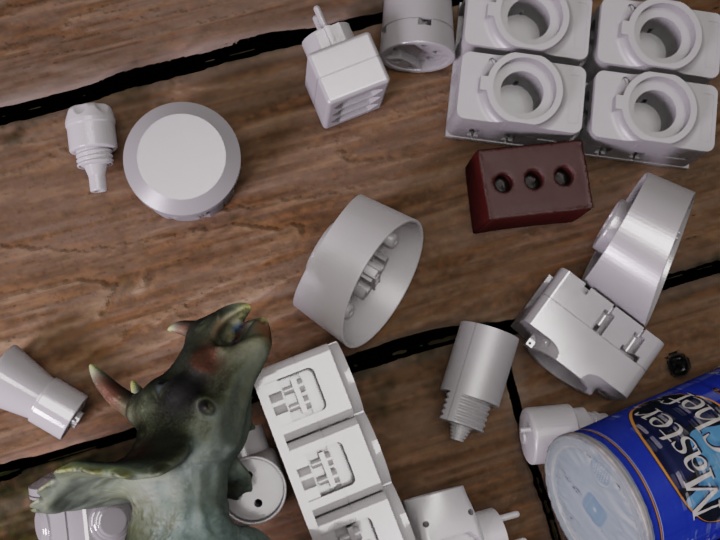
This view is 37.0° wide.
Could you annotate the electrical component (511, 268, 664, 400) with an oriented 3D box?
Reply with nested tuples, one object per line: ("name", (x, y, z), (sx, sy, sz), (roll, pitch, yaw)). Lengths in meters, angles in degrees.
("electrical component", (0.158, 0.050, 0.764), (0.089, 0.050, 0.055), (37, 81, 1))

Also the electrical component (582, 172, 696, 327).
("electrical component", (0.201, -0.016, 0.756), (0.064, 0.099, 0.099), (31, 81, 6))

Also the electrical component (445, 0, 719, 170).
("electrical component", (0.164, -0.143, 0.787), (0.186, 0.060, 0.105), (7, 81, -3))

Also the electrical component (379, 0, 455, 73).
("electrical component", (0.042, -0.177, 0.786), (0.055, 0.055, 0.047), (2, 78, -4))

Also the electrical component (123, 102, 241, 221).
("electrical component", (-0.124, -0.074, 0.759), (0.080, 0.051, 0.080), (1, 82, -4))

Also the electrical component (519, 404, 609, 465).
("electrical component", (0.148, 0.114, 0.759), (0.078, 0.040, 0.040), (-4, 82, -8))

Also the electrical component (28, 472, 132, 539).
("electrical component", (-0.175, 0.157, 0.709), (0.080, 0.080, 0.051), (-7, 88, -5))

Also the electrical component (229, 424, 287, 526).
("electrical component", (-0.077, 0.129, 0.721), (0.044, 0.077, 0.079), (-20, 83, -7))

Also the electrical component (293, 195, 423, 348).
("electrical component", (0.000, 0.000, 0.738), (0.064, 0.099, 0.099), (31, 81, 6))

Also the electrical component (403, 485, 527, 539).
("electrical component", (0.077, 0.187, 0.742), (0.079, 0.043, 0.077), (-11, 79, -16))

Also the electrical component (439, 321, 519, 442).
("electrical component", (0.080, 0.081, 0.757), (0.043, 0.043, 0.081), (18, 81, -2))

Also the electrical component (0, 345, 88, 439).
("electrical component", (-0.220, 0.086, 0.735), (0.065, 0.044, 0.044), (32, 81, -4))

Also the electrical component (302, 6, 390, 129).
("electrical component", (-0.017, -0.152, 0.771), (0.047, 0.065, 0.076), (-22, 84, -7))

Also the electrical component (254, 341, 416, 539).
("electrical component", (-0.018, 0.129, 0.719), (0.062, 0.089, 0.150), (-21, 84, -7))

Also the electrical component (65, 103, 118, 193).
("electrical component", (-0.189, -0.086, 0.764), (0.035, 0.035, 0.061), (-8, 85, -6))
